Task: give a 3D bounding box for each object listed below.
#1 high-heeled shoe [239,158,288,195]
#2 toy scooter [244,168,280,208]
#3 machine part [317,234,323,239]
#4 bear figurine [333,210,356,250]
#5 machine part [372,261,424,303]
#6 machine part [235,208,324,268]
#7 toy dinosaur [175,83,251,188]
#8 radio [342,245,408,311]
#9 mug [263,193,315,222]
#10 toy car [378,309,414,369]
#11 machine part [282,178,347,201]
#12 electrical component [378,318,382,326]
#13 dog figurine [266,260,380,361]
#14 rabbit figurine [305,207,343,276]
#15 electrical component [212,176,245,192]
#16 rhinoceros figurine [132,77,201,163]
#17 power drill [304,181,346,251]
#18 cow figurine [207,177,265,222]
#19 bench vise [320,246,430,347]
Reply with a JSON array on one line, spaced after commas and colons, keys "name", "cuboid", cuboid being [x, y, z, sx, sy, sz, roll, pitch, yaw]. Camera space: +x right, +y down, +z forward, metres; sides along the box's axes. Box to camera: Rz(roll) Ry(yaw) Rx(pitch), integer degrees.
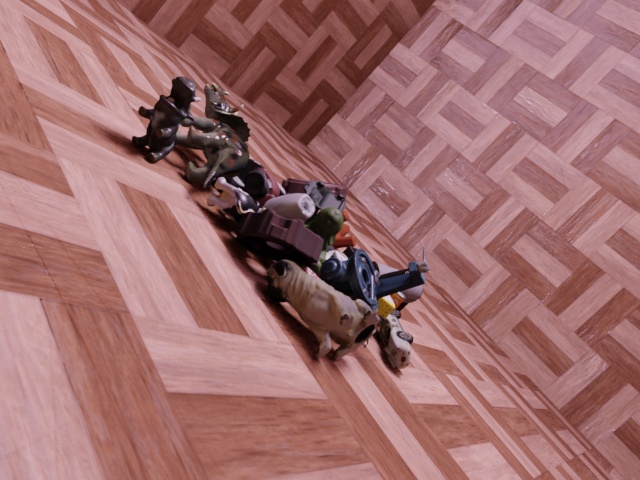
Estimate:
[{"name": "high-heeled shoe", "cuboid": [-0.163, -0.156, 1.537, 0.249, 0.086, 0.145, 47, 7, 5]}, {"name": "toy scooter", "cuboid": [-0.119, -0.082, 1.307, 0.135, 0.075, 0.184, 8, 67, -67]}, {"name": "machine part", "cuboid": [-0.061, -0.015, 1.160, 0.139, 0.039, 0.084, 21, -13, 3]}, {"name": "bear figurine", "cuboid": [0.059, -0.026, 1.710, 0.196, 0.132, 0.120, -11, 86, -72]}, {"name": "machine part", "cuboid": [0.193, 0.113, 1.439, 0.243, 0.079, 0.079, 19, 23, -34]}, {"name": "machine part", "cuboid": [-0.080, -0.001, 1.075, 0.179, 0.056, 0.179, 18, -17, 6]}, {"name": "toy dinosaur", "cuboid": [-0.231, -0.217, 1.265, 0.192, 0.131, 0.405, 0, 41, -26]}, {"name": "radio", "cuboid": [0.154, 0.125, 1.580, 0.230, 0.073, 0.131, 51, 14, 25]}, {"name": "mug", "cuboid": [-0.059, -0.070, 1.218, 0.109, 0.107, 0.080, -44, 114, -44]}, {"name": "toy car", "cuboid": [0.173, 0.226, 1.259, 0.056, 0.073, 0.202, 4, 19, -8]}, {"name": "machine part", "cuboid": [-0.019, -0.147, 1.731, 0.202, 0.087, 0.201, 7, 7, 9]}, {"name": "electrical component", "cuboid": [0.102, 0.178, 1.276, 0.102, 0.045, 0.078, 41, 13, -12]}, {"name": "dog figurine", "cuboid": [0.004, 0.111, 0.992, 0.191, 0.121, 0.172, 47, 9, 32]}, {"name": "rabbit figurine", "cuboid": [-0.003, -0.004, 1.268, 0.121, 0.170, 0.159, 44, 12, 3]}, {"name": "electrical component", "cuboid": [-0.226, -0.141, 1.322, 0.119, 0.048, 0.075, 45, 11, 14]}, {"name": "rhinoceros figurine", "cuboid": [-0.304, -0.240, 1.082, 0.073, 0.190, 0.112, 46, 38, 10]}, {"name": "power drill", "cuboid": [-0.010, -0.051, 1.403, 0.232, 0.086, 0.207, 34, -33, -5]}, {"name": "cow figurine", "cuboid": [-0.163, -0.067, 1.155, 0.098, 0.068, 0.167, 30, -2, 23]}, {"name": "bench vise", "cuboid": [0.119, 0.096, 1.119, 0.223, 0.241, 0.129, 55, 29, -36]}]
